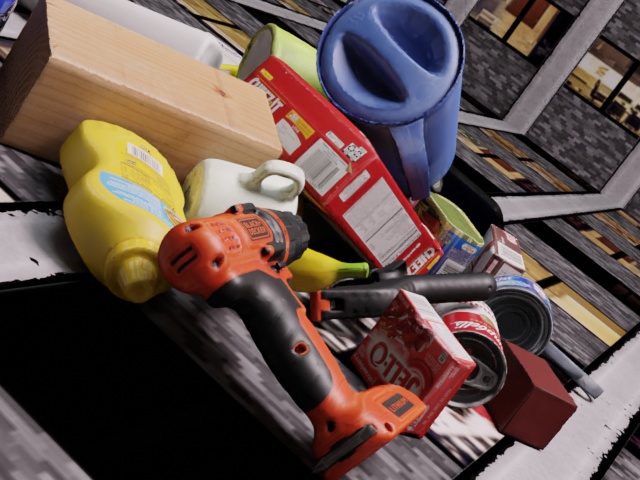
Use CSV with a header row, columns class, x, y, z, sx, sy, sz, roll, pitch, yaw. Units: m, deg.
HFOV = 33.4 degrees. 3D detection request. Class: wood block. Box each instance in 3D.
class,x,y,z,sx,sy,sz,roll,pitch,yaw
wood block,-0.144,-0.102,0.859,0.205,0.090,0.091,20,35,-33

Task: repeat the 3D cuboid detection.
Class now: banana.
class,x,y,z,sx,sy,sz,roll,pitch,yaw
banana,-0.022,0.004,0.897,0.069,0.037,0.198,-5,22,-17

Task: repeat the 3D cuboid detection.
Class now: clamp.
class,x,y,z,sx,sy,sz,roll,pitch,yaw
clamp,0.053,0.041,0.919,0.171,0.039,0.120,-4,2,-32

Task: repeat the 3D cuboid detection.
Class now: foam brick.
class,x,y,z,sx,sy,sz,roll,pitch,yaw
foam brick,0.178,0.135,0.933,0.051,0.053,0.078,28,18,-23

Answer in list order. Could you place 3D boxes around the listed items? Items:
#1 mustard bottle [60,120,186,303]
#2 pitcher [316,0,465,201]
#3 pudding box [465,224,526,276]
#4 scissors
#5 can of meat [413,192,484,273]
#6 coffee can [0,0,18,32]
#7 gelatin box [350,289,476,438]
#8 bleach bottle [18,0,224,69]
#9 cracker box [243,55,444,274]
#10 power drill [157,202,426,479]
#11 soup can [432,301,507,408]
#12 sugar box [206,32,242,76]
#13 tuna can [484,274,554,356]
class,x,y,z,sx,sy,sz,roll,pitch,yaw
mustard bottle,-0.131,-0.013,0.736,0.096,0.058,0.192,38,13,-28
pitcher,0.079,-0.122,1.051,0.145,0.149,0.242,30,-10,16
pudding box,0.171,0.041,1.117,0.039,0.090,0.113,32,17,-2
scissors,0.224,0.099,1.159,0.202,0.016,0.096,42,2,25
can of meat,0.118,0.007,1.116,0.057,0.084,0.102,27,19,-26
coffee can,-0.282,-0.198,0.814,0.102,0.140,0.103,32,17,-11
gelatin box,0.068,0.092,0.804,0.030,0.073,0.089,21,22,-36
bleach bottle,-0.229,-0.232,1.124,0.251,0.068,0.102,27,-3,6
cracker box,0.018,-0.057,1.008,0.164,0.072,0.213,47,0,33
power drill,-0.011,0.058,0.706,0.188,0.057,0.184,51,20,9
soup can,0.122,0.093,0.916,0.068,0.068,0.102,34,15,-4
sugar box,-0.146,-0.218,1.302,0.093,0.048,0.176,37,13,10
tuna can,0.185,0.079,1.045,0.086,0.086,0.033,33,19,-5
